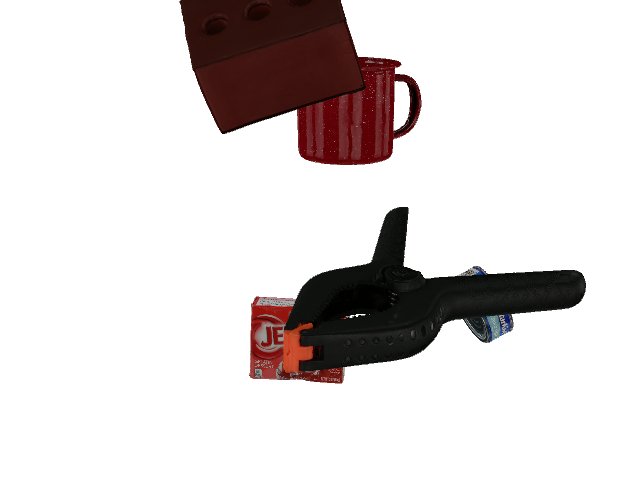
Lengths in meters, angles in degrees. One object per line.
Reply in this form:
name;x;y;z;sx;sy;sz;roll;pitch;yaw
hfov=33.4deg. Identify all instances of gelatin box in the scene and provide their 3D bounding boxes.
gelatin box;-0.021;0.093;0.994;0.089;0.073;0.030;3;14;4

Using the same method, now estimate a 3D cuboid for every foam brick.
foam brick;-0.024;-0.097;0.527;0.078;0.053;0.051;-17;-33;6

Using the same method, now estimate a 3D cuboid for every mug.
mug;0.032;-0.112;0.910;0.117;0.081;0.093;-7;17;-24

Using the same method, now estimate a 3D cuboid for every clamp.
clamp;0.047;0.032;0.701;0.209;0.036;0.165;-19;31;-35

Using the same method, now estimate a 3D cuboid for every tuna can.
tuna can;0.184;0.074;1.230;0.033;0.086;0.086;-27;5;-9
